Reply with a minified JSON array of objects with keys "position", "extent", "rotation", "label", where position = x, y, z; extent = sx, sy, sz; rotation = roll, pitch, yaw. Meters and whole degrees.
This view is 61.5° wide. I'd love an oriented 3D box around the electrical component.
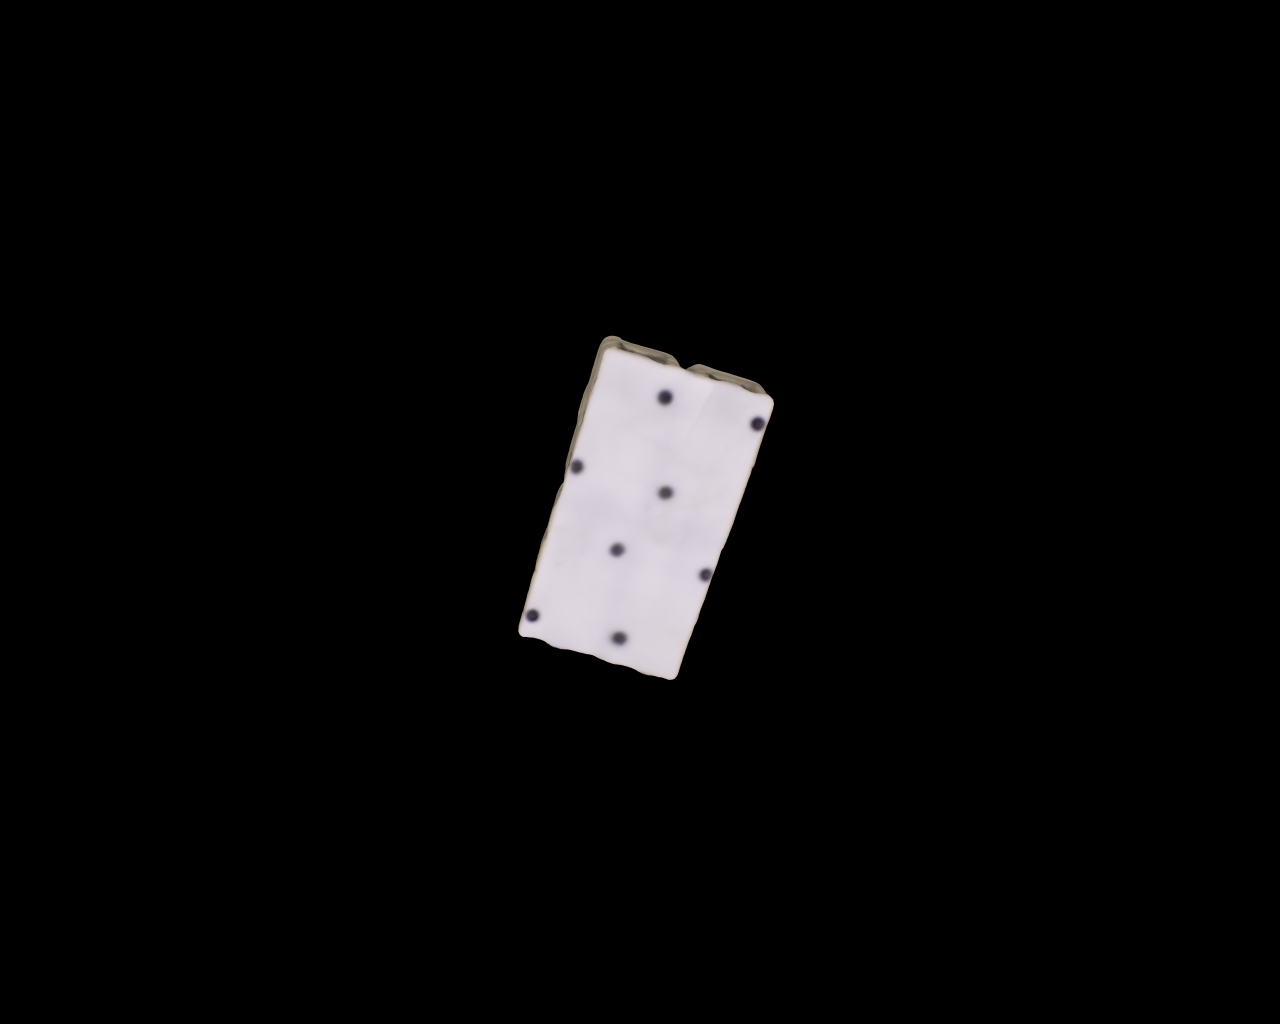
[{"position":[0.001,-0.003,0.650],"extent":[0.105,0.186,0.060],"rotation":[17,15,-5],"label":"electrical component"}]
